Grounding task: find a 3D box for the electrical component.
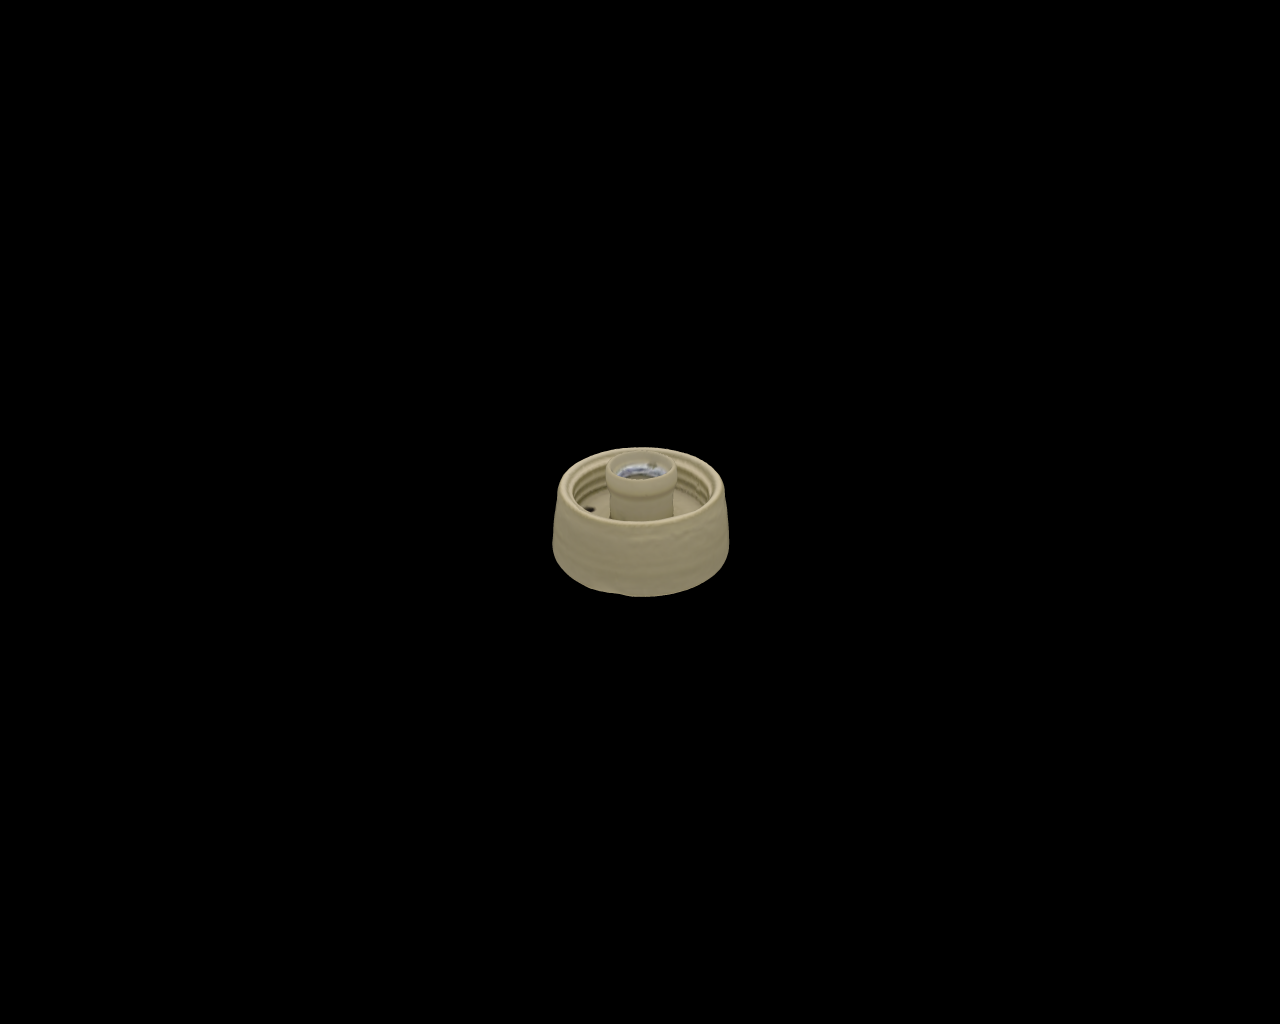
[{"bbox_3d":[0.001,-0.003,0.650,0.108,0.060,0.108,0,30,0],"label":"electrical component"}]
